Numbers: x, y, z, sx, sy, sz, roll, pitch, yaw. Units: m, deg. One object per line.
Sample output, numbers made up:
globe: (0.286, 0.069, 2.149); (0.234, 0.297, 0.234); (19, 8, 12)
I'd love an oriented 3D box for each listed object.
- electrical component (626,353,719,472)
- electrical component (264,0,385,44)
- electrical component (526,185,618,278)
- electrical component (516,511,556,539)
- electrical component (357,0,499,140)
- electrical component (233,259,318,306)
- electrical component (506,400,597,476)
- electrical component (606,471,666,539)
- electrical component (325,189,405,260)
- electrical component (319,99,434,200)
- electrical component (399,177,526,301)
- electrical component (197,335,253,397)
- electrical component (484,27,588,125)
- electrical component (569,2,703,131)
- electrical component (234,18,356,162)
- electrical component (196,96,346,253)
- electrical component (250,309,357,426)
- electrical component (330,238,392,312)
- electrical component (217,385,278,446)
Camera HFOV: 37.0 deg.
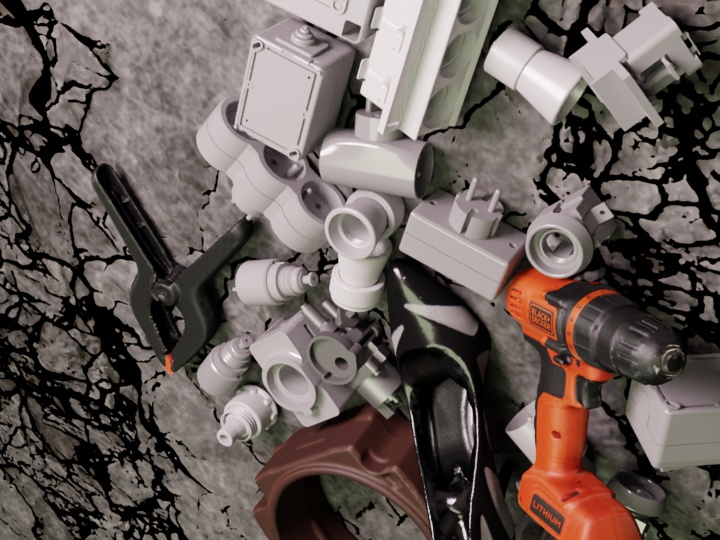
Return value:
electrical component: (0.243, 0.099, 0.753); (0.096, 0.061, 0.061); (-3, 123, -7)
electrical component: (-0.021, -0.229, 0.738); (0.109, 0.056, 0.108); (29, 129, 15)
electrical component: (0.146, -0.025, 0.758); (0.066, 0.055, 0.048); (-30, 99, 40)
electrical component: (0.164, 0.261, 0.927); (0.083, 0.047, 0.075); (26, 128, 17)
electrical component: (0.046, -0.159, 0.729); (0.063, 0.079, 0.121); (40, 133, 26)
electrical component: (-0.071, 0.010, 0.926); (0.078, 0.040, 0.040); (-4, 115, 34)
electrical component: (0.159, 0.146, 0.863); (0.081, 0.043, 0.043); (49, 131, -3)
electrical component: (0.212, 0.193, 0.849); (0.048, 0.066, 0.055); (25, 108, 19)
electrical component: (0.005, -0.039, 0.838); (0.045, 0.055, 0.045); (16, 125, 24)
electrical component: (0.014, -0.097, 0.805); (0.077, 0.043, 0.079); (12, 112, 20)
electrical component: (0.083, -0.034, 0.797); (0.083, 0.047, 0.075); (30, 130, 15)
electrical component: (-0.122, 0.086, 1.005); (0.040, 0.040, 0.078); (43, 131, 3)
electrical component: (0.116, -0.133, 0.722); (0.065, 0.044, 0.044); (37, 131, 14)
electrical component: (0.173, -0.128, 0.668); (0.064, 0.081, 0.042); (-36, 121, 13)
electrical component: (-0.046, -0.142, 0.804); (0.062, 0.061, 0.096); (30, 129, 14)
electrical component: (-0.080, -0.068, 0.876); (0.138, 0.052, 0.074); (47, 132, -1)
electrical component: (-0.049, 0.087, 0.949); (0.050, 0.056, 0.089); (-27, 101, 40)
electrical component: (0.000, 0.000, 0.872); (0.045, 0.045, 0.055); (24, 128, 18)
electrical component: (-0.111, 0.142, 1.017); (0.048, 0.062, 0.048); (16, 125, 24)
